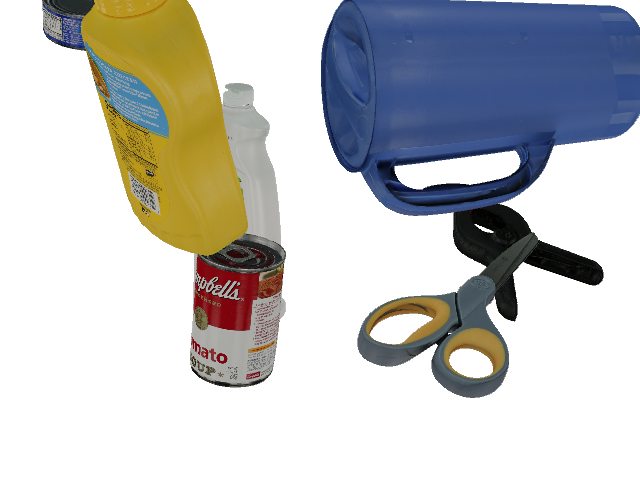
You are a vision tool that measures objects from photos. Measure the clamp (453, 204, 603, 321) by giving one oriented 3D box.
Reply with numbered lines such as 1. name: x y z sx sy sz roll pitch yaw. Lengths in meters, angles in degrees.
1. clamp: 0.198 0.008 1.070 0.120 0.039 0.171 -9 44 -21

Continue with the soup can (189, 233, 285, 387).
1. soup can: -0.065 0.053 0.827 0.068 0.102 0.068 6 23 -3

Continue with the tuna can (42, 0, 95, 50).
1. tuna can: -0.205 -0.201 0.956 0.086 0.034 0.086 5 32 -4

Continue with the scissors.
1. scissors: 0.109 0.044 0.665 0.201 0.016 0.096 -20 43 -39

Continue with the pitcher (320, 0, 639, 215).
1. pitcher: 0.130 -0.117 0.839 0.242 0.149 0.145 -5 28 -16

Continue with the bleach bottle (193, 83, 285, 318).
1. bleach bottle: -0.083 -0.038 1.121 0.103 0.251 0.068 15 25 25

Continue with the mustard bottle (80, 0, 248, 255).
1. mustard bottle: -0.095 -0.085 0.616 0.058 0.191 0.096 -33 49 -24
